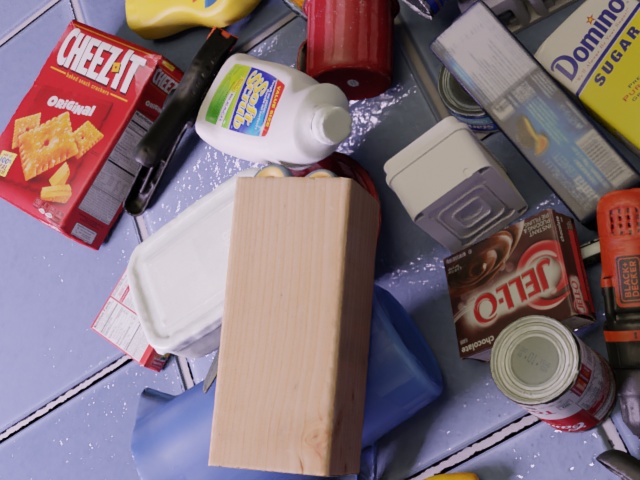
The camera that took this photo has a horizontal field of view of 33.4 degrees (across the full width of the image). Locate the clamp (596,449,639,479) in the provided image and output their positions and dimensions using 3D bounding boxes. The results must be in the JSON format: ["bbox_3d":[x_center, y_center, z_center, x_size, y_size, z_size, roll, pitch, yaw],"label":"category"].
[{"bbox_3d":[0.264,0.214,0.725,0.172,0.039,0.120,4,75,32],"label":"clamp"}]

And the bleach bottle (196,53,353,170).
[{"bbox_3d":[-0.034,-0.116,0.957,0.102,0.068,0.251,-62,25,-4],"label":"bleach bottle"}]

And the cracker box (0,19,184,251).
[{"bbox_3d":[-0.257,-0.118,1.156,0.164,0.072,0.213,26,85,36],"label":"cracker box"}]

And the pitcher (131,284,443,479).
[{"bbox_3d":[-0.018,0.151,0.879,0.243,0.149,0.145,-34,42,11],"label":"pitcher"}]

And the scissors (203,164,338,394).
[{"bbox_3d":[-0.059,0.019,0.868,0.096,0.016,0.202,39,91,37],"label":"scissors"}]

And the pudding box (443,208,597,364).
[{"bbox_3d":[0.156,0.039,0.846,0.114,0.039,0.090,-30,55,40],"label":"pudding box"}]

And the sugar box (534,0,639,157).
[{"bbox_3d":[0.262,-0.127,0.863,0.093,0.048,0.176,-46,56,8],"label":"sugar box"}]

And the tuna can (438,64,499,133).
[{"bbox_3d":[0.148,-0.140,0.944,0.086,0.033,0.086,-12,65,27],"label":"tuna can"}]

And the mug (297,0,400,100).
[{"bbox_3d":[0.020,-0.181,1.009,0.117,0.093,0.081,-14,68,43],"label":"mug"}]

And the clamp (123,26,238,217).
[{"bbox_3d":[-0.144,-0.125,1.085,0.036,0.165,0.209,28,62,-6],"label":"clamp"}]

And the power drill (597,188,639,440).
[{"bbox_3d":[0.293,0.047,0.751,0.188,0.057,0.184,-7,88,23],"label":"power drill"}]

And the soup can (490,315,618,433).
[{"bbox_3d":[0.174,0.100,0.788,0.069,0.102,0.068,-12,65,26],"label":"soup can"}]

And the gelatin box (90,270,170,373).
[{"bbox_3d":[-0.175,0.077,1.053,0.089,0.030,0.073,28,87,36],"label":"gelatin box"}]

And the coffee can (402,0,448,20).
[{"bbox_3d":[0.105,-0.274,0.906,0.140,0.102,0.103,-48,54,6],"label":"coffee can"}]

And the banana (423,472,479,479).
[{"bbox_3d":[0.049,0.254,0.844,0.070,0.037,0.198,33,91,18],"label":"banana"}]

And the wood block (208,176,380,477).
[{"bbox_3d":[-0.015,0.063,0.779,0.091,0.090,0.206,1,80,17],"label":"wood block"}]

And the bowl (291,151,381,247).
[{"bbox_3d":[-0.006,0.001,0.966,0.162,0.055,0.162,-12,65,27],"label":"bowl"}]

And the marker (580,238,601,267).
[{"bbox_3d":[0.236,0.001,0.842,0.121,0.020,0.020,-24,60,21],"label":"marker"}]

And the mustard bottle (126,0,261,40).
[{"bbox_3d":[-0.117,-0.274,1.144,0.192,0.058,0.096,-2,70,30],"label":"mustard bottle"}]
